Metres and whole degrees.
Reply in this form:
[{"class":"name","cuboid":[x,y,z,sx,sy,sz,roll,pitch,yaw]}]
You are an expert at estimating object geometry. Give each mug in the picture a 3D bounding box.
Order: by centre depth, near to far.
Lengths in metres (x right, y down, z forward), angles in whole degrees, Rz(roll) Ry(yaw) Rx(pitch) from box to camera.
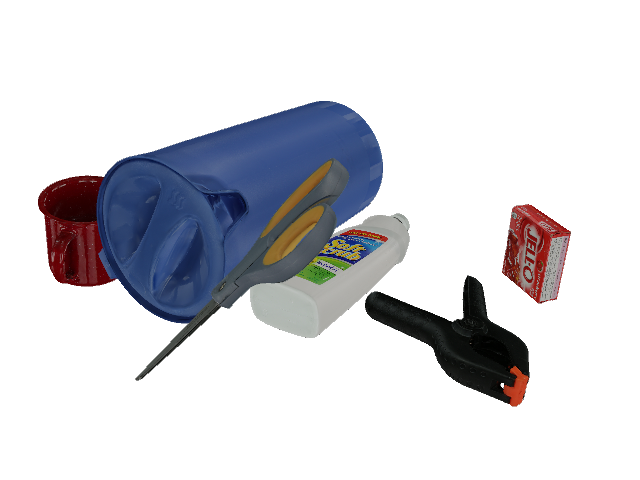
[{"class":"mug","cuboid":[-0.237,-0.001,1.065,0.093,0.081,0.117,10,34,8]}]

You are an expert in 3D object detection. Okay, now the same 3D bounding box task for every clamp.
[{"class":"clamp","cuboid":[0.132,0.081,0.933,0.120,0.039,0.172,-19,40,-29]}]

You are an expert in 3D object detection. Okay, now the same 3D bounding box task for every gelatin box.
[{"class":"gelatin box","cuboid":[0.240,0.014,1.198,0.030,0.089,0.073,-10,31,-24]}]

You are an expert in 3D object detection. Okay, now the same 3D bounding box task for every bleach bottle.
[{"class":"bleach bottle","cuboid":[0.027,0.027,1.312,0.103,0.068,0.250,18,35,29]}]

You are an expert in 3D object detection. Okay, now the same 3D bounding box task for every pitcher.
[{"class":"pitcher","cuboid":[-0.063,-0.034,0.888,0.149,0.145,0.242,28,34,26]}]

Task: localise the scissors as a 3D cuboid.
[{"class":"scissors","cuboid":[-0.050,0.033,0.655,0.016,0.202,0.096,38,9,-18]}]
